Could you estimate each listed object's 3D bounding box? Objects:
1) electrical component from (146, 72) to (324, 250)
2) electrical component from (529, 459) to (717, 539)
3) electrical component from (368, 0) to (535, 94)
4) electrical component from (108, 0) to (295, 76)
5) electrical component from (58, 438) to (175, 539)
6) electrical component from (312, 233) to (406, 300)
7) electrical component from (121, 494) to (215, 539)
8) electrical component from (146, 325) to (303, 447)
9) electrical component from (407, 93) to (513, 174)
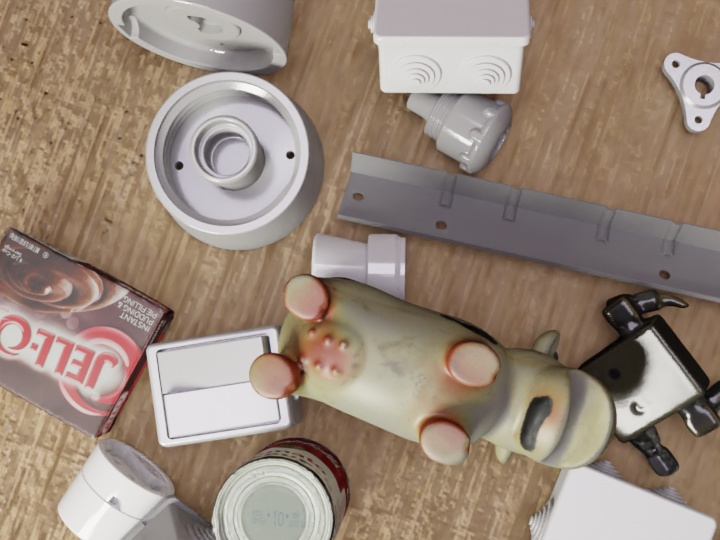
[{"bbox_3d":[-0.078,-0.068,0.656,0.108,0.060,0.108,0,86,3],"label":"electrical component"},{"bbox_3d":[0.147,0.167,0.632,0.100,0.048,0.099,22,88,5],"label":"electrical component"},{"bbox_3d":[0.055,-0.151,0.644,0.100,0.048,0.099,1,55,4],"label":"electrical component"},{"bbox_3d":[-0.090,-0.165,0.643,0.108,0.108,0.060,12,81,4],"label":"electrical component"},{"bbox_3d":[-0.148,0.137,0.650,0.055,0.055,0.047,37,93,5],"label":"electrical component"},{"bbox_3d":[0.000,0.000,0.655,0.055,0.045,0.045,1,86,3],"label":"electrical component"},{"bbox_3d":[-0.108,0.196,0.628,0.100,0.048,0.099,-44,115,0],"label":"electrical component"},{"bbox_3d":[-0.074,0.068,0.646,0.096,0.061,0.061,-9,86,3],"label":"electrical component"},{"bbox_3d":[0.059,-0.092,0.659,0.062,0.048,0.048,32,89,12],"label":"electrical component"}]
